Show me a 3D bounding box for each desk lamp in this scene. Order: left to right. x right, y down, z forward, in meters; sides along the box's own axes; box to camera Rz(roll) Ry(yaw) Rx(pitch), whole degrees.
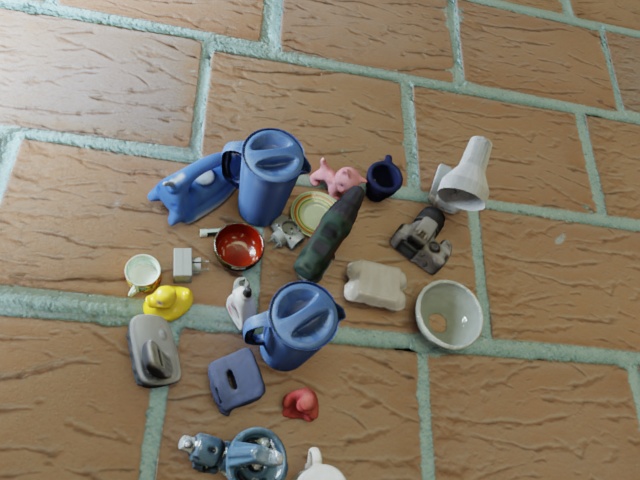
[{"bbox_3d":[0.352,-0.149,1.430,0.118,0.213,0.203,23,61,-3],"label":"desk lamp"}]

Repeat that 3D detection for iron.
[{"bbox_3d":[-0.260,-0.149,1.308,0.259,0.141,0.118,-38,78,-27],"label":"iron"}]

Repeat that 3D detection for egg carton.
[{"bbox_3d":[0.129,0.106,1.329,0.150,0.069,0.107,12,62,-9],"label":"egg carton"}]

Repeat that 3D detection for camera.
[{"bbox_3d":[0.269,-0.013,1.406,0.143,0.100,0.137,37,61,5],"label":"camera"}]

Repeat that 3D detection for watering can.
[{"bbox_3d":[0.008,0.473,1.048,0.101,0.194,0.172,-26,74,-24],"label":"watering can"}]

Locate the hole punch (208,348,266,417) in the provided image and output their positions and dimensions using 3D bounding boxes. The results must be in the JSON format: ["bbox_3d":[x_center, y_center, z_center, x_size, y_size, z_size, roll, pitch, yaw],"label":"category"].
[{"bbox_3d":[-0.169,0.285,1.151,0.101,0.091,0.108,-16,70,-21],"label":"hole punch"}]

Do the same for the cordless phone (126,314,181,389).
[{"bbox_3d":[-0.321,0.201,1.098,0.094,0.185,0.147,-15,69,-21],"label":"cordless phone"}]

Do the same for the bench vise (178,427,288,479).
[{"bbox_3d":[-0.148,0.400,1.027,0.208,0.219,0.121,1,64,-14],"label":"bench vise"}]

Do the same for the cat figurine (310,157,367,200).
[{"bbox_3d":[0.047,-0.155,1.406,0.127,0.117,0.067,38,62,5],"label":"cat figurine"}]

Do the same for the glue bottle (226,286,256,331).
[{"bbox_3d":[-0.158,0.130,1.182,0.037,0.173,0.078,-29,75,-25],"label":"glue bottle"}]

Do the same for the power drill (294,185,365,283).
[{"bbox_3d":[0.012,0.005,1.268,0.075,0.208,0.230,32,61,2],"label":"power drill"}]

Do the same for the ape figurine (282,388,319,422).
[{"bbox_3d":[-0.032,0.333,1.163,0.077,0.092,0.076,45,62,9],"label":"ape figurine"}]

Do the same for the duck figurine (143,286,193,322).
[{"bbox_3d":[-0.316,0.123,1.193,0.105,0.086,0.077,-16,69,-21],"label":"duck figurine"}]

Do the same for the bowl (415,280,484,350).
[{"bbox_3d":[0.290,0.181,1.332,0.167,0.074,0.167,6,63,-12],"label":"bowl"}]

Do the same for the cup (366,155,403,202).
[{"bbox_3d":[0.154,-0.149,1.445,0.092,0.095,0.118,16,62,-7],"label":"cup"}]
